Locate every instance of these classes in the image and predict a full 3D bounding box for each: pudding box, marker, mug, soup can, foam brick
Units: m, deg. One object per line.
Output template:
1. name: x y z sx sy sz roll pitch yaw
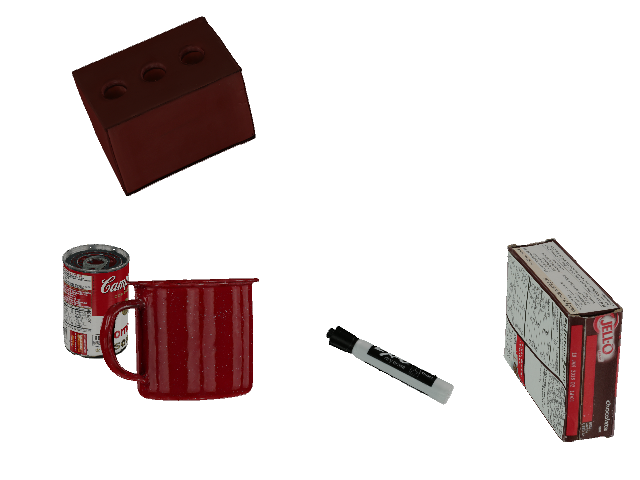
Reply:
1. pudding box: 0.153 0.061 0.686 0.039 0.090 0.113 -6 24 -10
2. marker: 0.059 0.108 0.936 0.121 0.020 0.020 26 8 17
3. mug: -0.098 0.068 0.745 0.117 0.081 0.093 0 -2 -38
4. soup can: -0.234 0.064 1.112 0.068 0.102 0.068 4 22 -2
5. foam brick: -0.082 -0.071 0.562 0.078 0.053 0.051 -26 -36 -11
